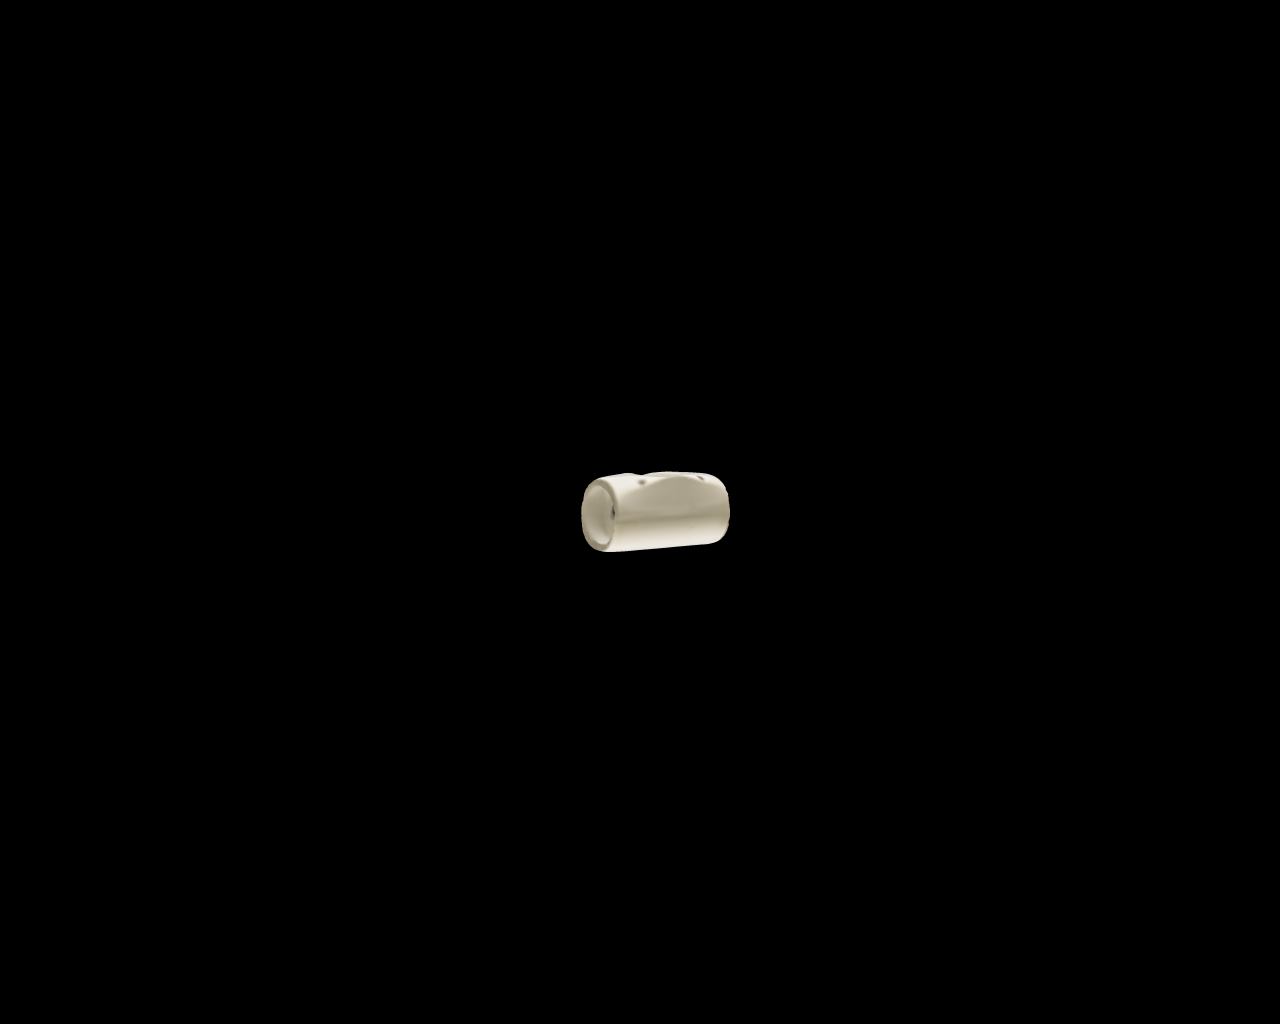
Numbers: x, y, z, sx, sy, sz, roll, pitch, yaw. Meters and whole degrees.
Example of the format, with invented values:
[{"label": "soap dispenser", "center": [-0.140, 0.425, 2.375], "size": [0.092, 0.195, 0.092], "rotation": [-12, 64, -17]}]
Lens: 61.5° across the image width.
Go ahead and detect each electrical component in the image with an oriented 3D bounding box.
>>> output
[{"label": "electrical component", "center": [0.001, -0.003, 0.650], "size": [0.077, 0.043, 0.079], "rotation": [-4, 8, -29]}]
